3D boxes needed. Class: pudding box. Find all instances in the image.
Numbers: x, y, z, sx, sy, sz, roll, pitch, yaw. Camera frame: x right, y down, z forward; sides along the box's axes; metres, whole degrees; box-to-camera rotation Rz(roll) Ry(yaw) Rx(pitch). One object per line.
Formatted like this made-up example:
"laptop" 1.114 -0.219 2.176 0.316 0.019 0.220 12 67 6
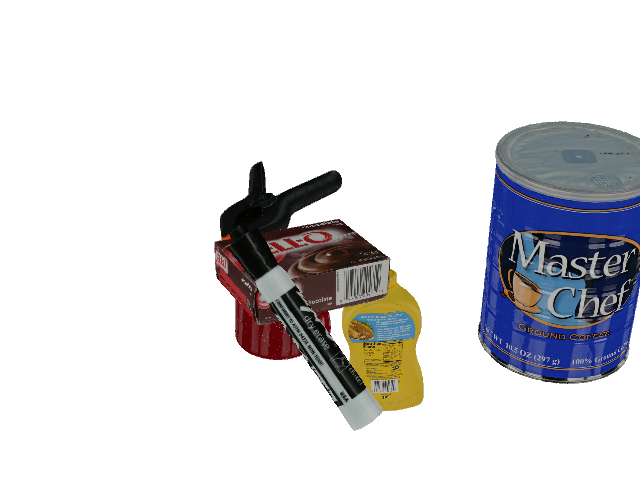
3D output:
"pudding box" -0.015 0.022 0.827 0.113 0.039 0.090 -9 25 -23

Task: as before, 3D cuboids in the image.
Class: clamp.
"clamp" -0.051 -0.037 1.207 0.120 0.039 0.171 -2 37 26

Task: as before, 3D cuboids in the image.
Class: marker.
"marker" -0.009 0.043 0.550 0.020 0.121 0.020 -35 0 0

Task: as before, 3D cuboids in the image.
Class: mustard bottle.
"mustard bottle" 0.074 0.110 1.290 0.096 0.192 0.058 -3 20 2

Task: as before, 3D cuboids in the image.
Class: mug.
"mug" -0.033 0.067 1.033 0.117 0.081 0.093 27 35 38

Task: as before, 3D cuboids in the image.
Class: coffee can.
"coffee can" 0.160 0.007 0.696 0.103 0.140 0.103 0 30 0
